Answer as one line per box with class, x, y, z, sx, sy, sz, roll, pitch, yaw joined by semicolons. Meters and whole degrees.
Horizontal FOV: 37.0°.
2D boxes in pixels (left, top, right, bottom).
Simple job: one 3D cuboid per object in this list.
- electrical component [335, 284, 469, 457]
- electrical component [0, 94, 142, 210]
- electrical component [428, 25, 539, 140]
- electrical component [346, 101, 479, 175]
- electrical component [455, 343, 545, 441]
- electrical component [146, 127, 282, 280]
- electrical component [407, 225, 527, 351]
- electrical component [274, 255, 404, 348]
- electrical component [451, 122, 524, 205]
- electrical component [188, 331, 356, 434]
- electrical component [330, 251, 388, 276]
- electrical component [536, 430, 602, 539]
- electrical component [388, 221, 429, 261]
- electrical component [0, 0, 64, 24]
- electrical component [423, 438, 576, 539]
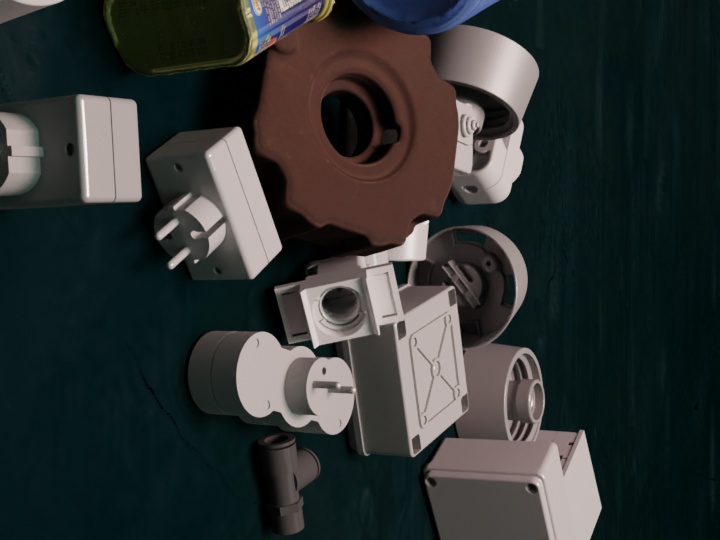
electrical component;0.035;0.075;0.832;0.109;0.056;0.108;-26;112;-57
electrical component;-0.155;-0.052;0.483;0.076;0.083;0.047;-8;96;-60
electrical component;0.087;-0.145;0.883;0.108;0.108;0.060;40;62;-52
electrical component;0.044;-0.097;0.811;0.062;0.096;0.061;7;84;-64
electrical component;0.137;0.121;1.002;0.108;0.060;0.108;2;87;-60
electrical component;-0.094;-0.029;0.624;0.075;0.047;0.083;-50;131;-48
electrical component;0.089;0.012;0.887;0.064;0.099;0.099;-23;109;-64
electrical component;-0.014;0.018;0.735;0.063;0.081;0.042;-93;172;-69
electrical component;0.111;-0.109;0.971;0.059;0.054;0.095;48;49;-49
electrical component;-0.039;0.074;0.688;0.138;0.074;0.052;27;66;-57
electrical component;0.000;0.000;0.785;0.048;0.048;0.062;-27;116;-57
electrical component;0.179;0.257;1.070;0.186;0.060;0.105;-51;131;-48
electrical component;0.026;-0.032;0.823;0.055;0.055;0.047;-5;97;-60
electrical component;-0.166;-0.167;0.489;0.108;0.060;0.108;3;86;-60
electrical component;0.121;0.204;0.926;0.056;0.109;0.108;-49;130;-53
